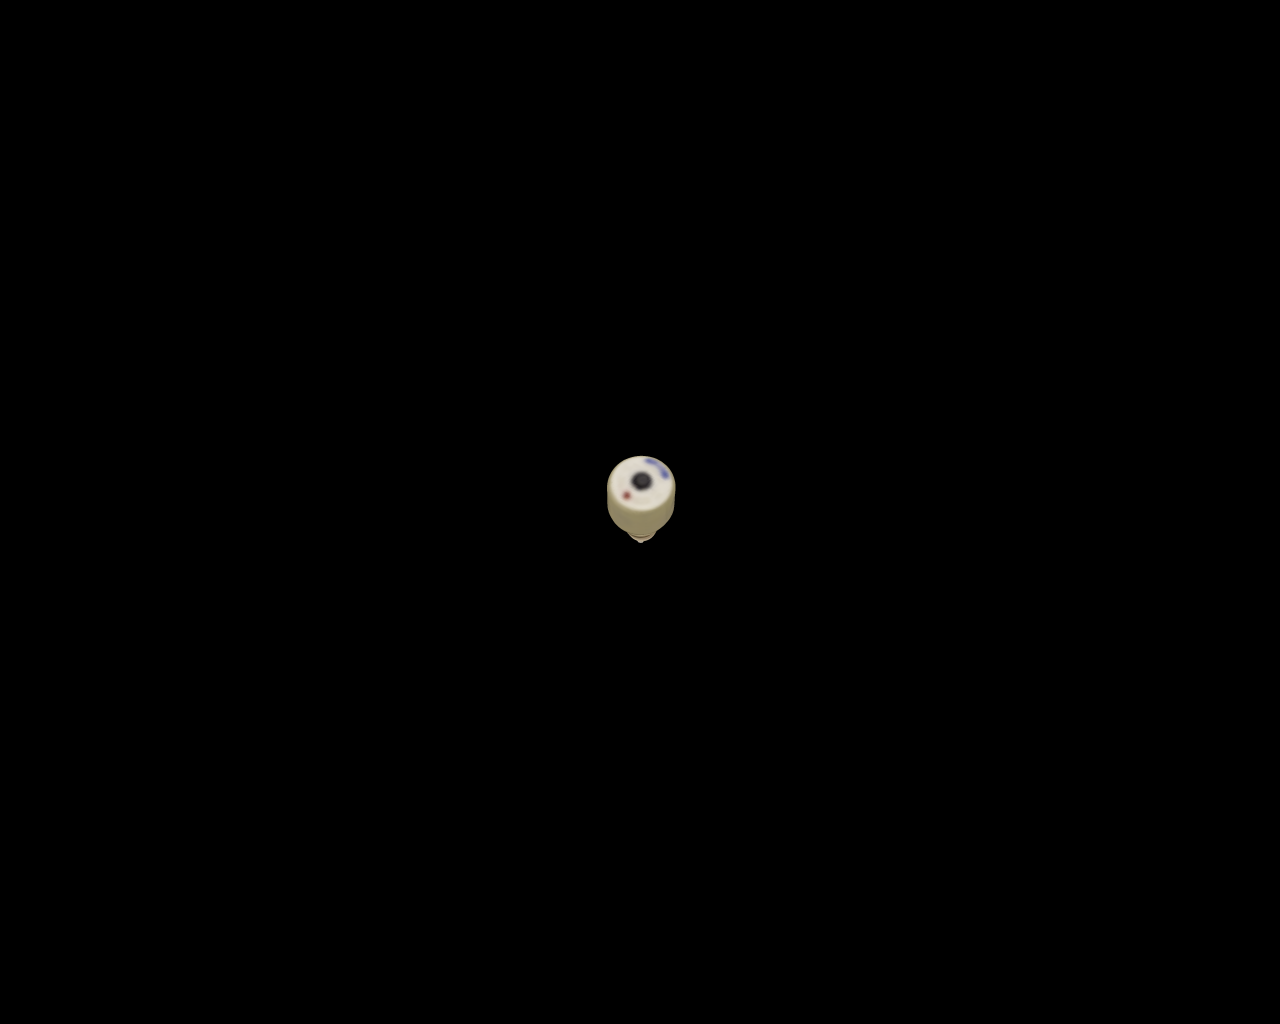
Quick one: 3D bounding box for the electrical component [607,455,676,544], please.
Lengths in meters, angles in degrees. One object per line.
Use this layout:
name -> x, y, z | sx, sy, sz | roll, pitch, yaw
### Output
electrical component -> 0.001, -0.003, 0.650 | 0.040, 0.040, 0.078 | 0, -27, 0
